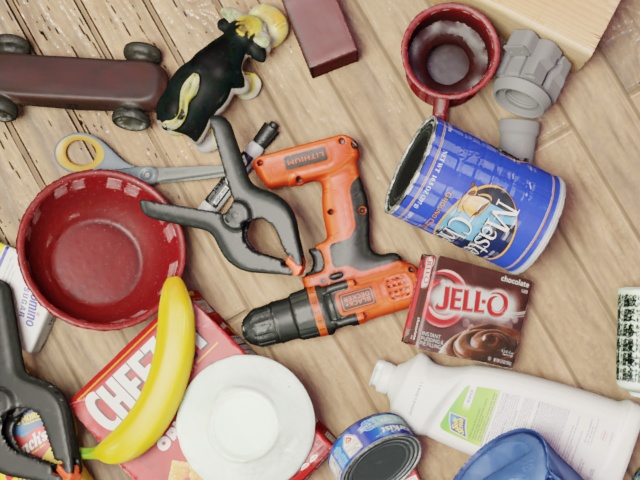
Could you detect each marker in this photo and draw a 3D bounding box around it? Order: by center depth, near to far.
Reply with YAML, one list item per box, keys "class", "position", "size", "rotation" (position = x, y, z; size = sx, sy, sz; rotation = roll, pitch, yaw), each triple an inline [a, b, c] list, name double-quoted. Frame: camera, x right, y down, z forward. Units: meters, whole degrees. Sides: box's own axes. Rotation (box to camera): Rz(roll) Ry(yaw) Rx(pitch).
- class: "marker"
  position: [-0.082, -0.071, 1.080]
  size: [0.020, 0.020, 0.121]
  rotation: [38, 89, 5]

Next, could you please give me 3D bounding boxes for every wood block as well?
- class: "wood block"
  position: [0.184, -0.255, 1.040]
  size: [0.206, 0.090, 0.091]
  rotation: [28, 89, 4]

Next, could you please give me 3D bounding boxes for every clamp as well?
- class: "clamp"
  position: [-0.308, 0.162, 1.011]
  size: [0.164, 0.036, 0.210]
  rotation: [-42, 72, 1]
- class: "clamp"
  position: [-0.075, -0.035, 1.015]
  size: [0.171, 0.039, 0.120]
  rotation: [33, 102, 5]

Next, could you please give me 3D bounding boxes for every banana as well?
- class: "banana"
  position: [-0.158, 0.133, 0.993]
  size: [0.069, 0.037, 0.198]
  rotation: [29, 89, 6]

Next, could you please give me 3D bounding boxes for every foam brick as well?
- class: "foam brick"
  position: [0.001, -0.210, 1.068]
  size: [0.051, 0.053, 0.078]
  rotation: [-22, 87, 2]

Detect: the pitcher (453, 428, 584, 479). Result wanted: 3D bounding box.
- class: "pitcher"
  position: [0.225, 0.295, 0.970]
  size: [0.242, 0.149, 0.145]
  rotation: [42, 102, -14]

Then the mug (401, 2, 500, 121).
- class: "mug"
  position: [0.123, -0.164, 1.042]
  size: [0.093, 0.081, 0.117]
  rotation: [6, 87, 4]

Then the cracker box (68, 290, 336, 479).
- class: "cracker box"
  position: [-0.113, 0.180, 1.040]
  size: [0.164, 0.072, 0.214]
  rotation: [-44, 84, 0]

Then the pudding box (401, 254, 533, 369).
- class: "pudding box"
  position: [0.141, 0.068, 1.027]
  size: [0.113, 0.039, 0.090]
  rotation: [14, 88, -24]

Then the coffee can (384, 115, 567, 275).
- class: "coffee can"
  position: [0.145, -0.042, 1.009]
  size: [0.140, 0.103, 0.103]
  rotation: [25, 88, -8]

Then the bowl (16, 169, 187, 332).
- class: "bowl"
  position: [-0.214, 0.015, 1.041]
  size: [0.162, 0.055, 0.162]
  rotation: [5, 72, -16]

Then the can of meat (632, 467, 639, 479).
- class: "can of meat"
  position: [0.344, 0.217, 1.003]
  size: [0.057, 0.084, 0.102]
  rotation: [39, 89, 5]

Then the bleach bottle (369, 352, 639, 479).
- class: "bleach bottle"
  position: [0.172, 0.163, 1.029]
  size: [0.251, 0.068, 0.102]
  rotation: [20, 89, 7]

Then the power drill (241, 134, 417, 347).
- class: "power drill"
  position: [-0.007, 0.001, 1.054]
  size: [0.184, 0.057, 0.187]
  rotation: [-16, 88, -1]

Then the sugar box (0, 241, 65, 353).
- class: "sugar box"
  position: [-0.349, 0.040, 1.078]
  size: [0.176, 0.048, 0.093]
  rotation: [23, 87, 2]

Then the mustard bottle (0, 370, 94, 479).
- class: "mustard bottle"
  position: [-0.285, 0.206, 1.057]
  size: [0.096, 0.058, 0.191]
  rotation: [-21, 85, 3]

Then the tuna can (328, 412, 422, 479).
- class: "tuna can"
  position: [0.051, 0.203, 1.005]
  size: [0.086, 0.086, 0.034]
  rotation: [-37, 48, 1]

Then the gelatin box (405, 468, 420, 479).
- class: "gelatin box"
  position: [0.078, 0.276, 1.044]
  size: [0.073, 0.030, 0.089]
  rotation: [-26, 83, 0]

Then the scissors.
- class: "scissors"
  position: [-0.186, -0.081, 1.083]
  size: [0.202, 0.016, 0.096]
  rotation: [-18, 82, 6]
